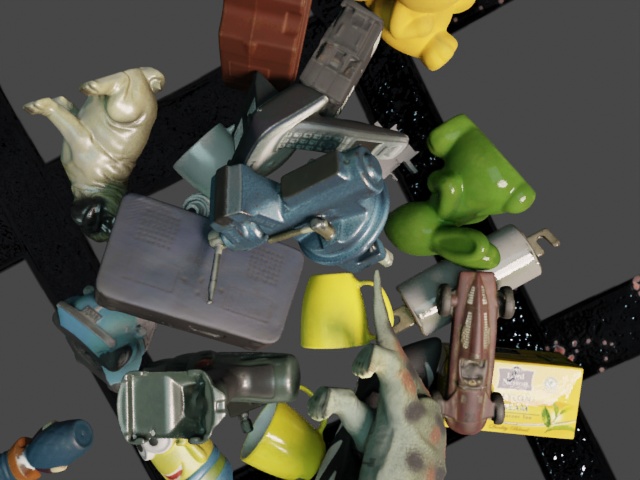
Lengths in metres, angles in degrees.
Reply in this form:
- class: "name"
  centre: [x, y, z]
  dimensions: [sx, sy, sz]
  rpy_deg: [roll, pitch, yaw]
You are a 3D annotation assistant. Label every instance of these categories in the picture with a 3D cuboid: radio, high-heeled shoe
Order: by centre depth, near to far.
- class: "radio"
  centre: [-0.144, 0.044, 0.649]
  dimensions: [0.229, 0.073, 0.131]
  rpy_deg: [19, 66, -14]
- class: "high-heeled shoe"
  centre: [0.078, 0.233, 0.677]
  dimensions: [0.086, 0.145, 0.248]
  rpy_deg: [35, 97, -3]

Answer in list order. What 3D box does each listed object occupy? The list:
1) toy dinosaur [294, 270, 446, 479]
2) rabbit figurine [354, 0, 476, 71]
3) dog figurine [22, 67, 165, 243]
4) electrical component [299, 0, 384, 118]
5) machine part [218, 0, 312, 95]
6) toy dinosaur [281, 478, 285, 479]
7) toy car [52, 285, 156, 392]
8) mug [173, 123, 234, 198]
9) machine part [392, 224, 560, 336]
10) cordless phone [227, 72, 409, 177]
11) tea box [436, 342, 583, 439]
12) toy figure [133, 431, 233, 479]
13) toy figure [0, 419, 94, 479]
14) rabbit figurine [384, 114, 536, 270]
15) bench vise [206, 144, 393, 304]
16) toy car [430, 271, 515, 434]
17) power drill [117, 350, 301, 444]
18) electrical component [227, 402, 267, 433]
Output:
- class: "toy dinosaur"
  centre: [0.078, 0.249, 0.594]
  dimensions: [0.192, 0.131, 0.405]
  rpy_deg: [33, 67, -26]
- class: "rabbit figurine"
  centre: [0.112, -0.290, 0.610]
  dimensions: [0.162, 0.173, 0.122]
  rpy_deg: [31, 100, -6]
- class: "dog figurine"
  centre: [-0.252, -0.106, 0.685]
  dimensions: [0.172, 0.121, 0.190]
  rpy_deg: [-19, 109, 7]
- class: "electrical component"
  centre: [0.020, -0.204, 0.649]
  dimensions: [0.058, 0.115, 0.134]
  rpy_deg: [30, 94, 0]
- class: "machine part"
  centre: [-0.050, -0.274, 0.590]
  dimensions: [0.087, 0.201, 0.201]
  rpy_deg: [9, 83, -7]
- class: "toy dinosaur"
  centre: [-0.015, 0.427, 0.713]
  dimensions: [0.472, 0.105, 0.198]
  rpy_deg: [5, 104, 3]
- class: "toy car"
  centre: [-0.259, 0.118, 0.689]
  dimensions: [0.109, 0.161, 0.103]
  rpy_deg: [33, 57, 17]
- class: "mug"
  centre: [-0.112, -0.090, 0.688]
  dimensions: [0.109, 0.081, 0.107]
  rpy_deg: [-42, 104, -5]
- class: "machine part"
  centre: [0.189, 0.051, 0.690]
  dimensions: [0.243, 0.079, 0.079]
  rpy_deg: [-30, 94, 4]
- class: "cordless phone"
  centre: [-0.004, -0.109, 0.618]
  dimensions: [0.184, 0.146, 0.089]
  rpy_deg: [7, 68, -19]
- class: "tea box"
  centre: [0.244, 0.196, 0.708]
  dimensions: [0.170, 0.068, 0.098]
  rpy_deg: [4, 96, 2]
- class: "toy figure"
  centre: [-0.177, 0.292, 0.723]
  dimensions: [0.082, 0.089, 0.180]
  rpy_deg: [-36, 103, 4]
- class: "toy figure"
  centre: [-0.388, 0.296, 0.738]
  dimensions: [0.154, 0.064, 0.057]
  rpy_deg: [-25, 132, 8]
- class: "rabbit figurine"
  centre: [0.164, -0.034, 0.654]
  dimensions: [0.170, 0.121, 0.159]
  rpy_deg: [-41, 61, 20]
- class: "bench vise"
  centre: [-0.003, -0.011, 0.608]
  dimensions: [0.224, 0.240, 0.129]
  rpy_deg: [-33, 51, 22]
- class: "toy car"
  centre: [0.180, 0.137, 0.638]
  dimensions: [0.089, 0.053, 0.202]
  rpy_deg: [4, 102, 6]
- class: "power drill"
  centre: [-0.149, 0.175, 0.629]
  dimensions: [0.232, 0.207, 0.086]
  rpy_deg: [-3, 80, 11]
- class: "electrical component"
  centre: [-0.097, 0.208, 0.725]
  dimensions: [0.063, 0.021, 0.094]
  rpy_deg: [-24, 72, 12]
